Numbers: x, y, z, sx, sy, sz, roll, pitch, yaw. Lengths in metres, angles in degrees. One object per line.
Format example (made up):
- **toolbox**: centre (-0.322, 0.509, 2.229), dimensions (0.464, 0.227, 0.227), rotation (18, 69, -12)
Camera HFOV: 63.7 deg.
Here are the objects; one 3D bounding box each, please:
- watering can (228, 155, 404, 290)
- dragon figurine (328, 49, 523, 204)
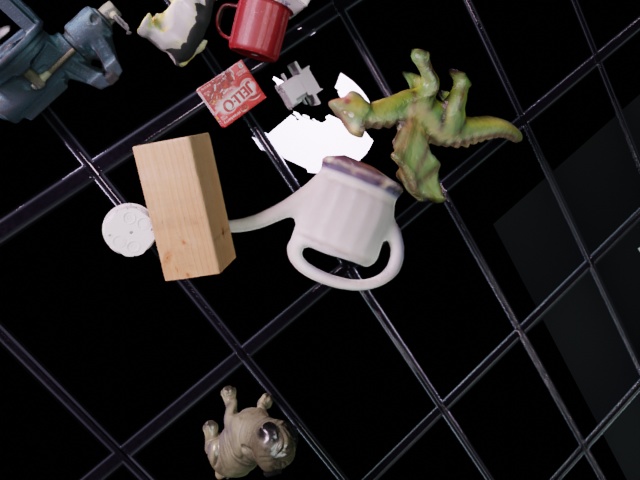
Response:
- **watering can**: centre (0.003, -0.045, 0.892), dimensions (0.346, 0.104, 0.225), rotation (22, 88, -14)
- **dragon figurine**: centre (0.204, -0.179, 0.920), dimensions (0.408, 0.121, 0.245), rotation (23, 77, -21)
